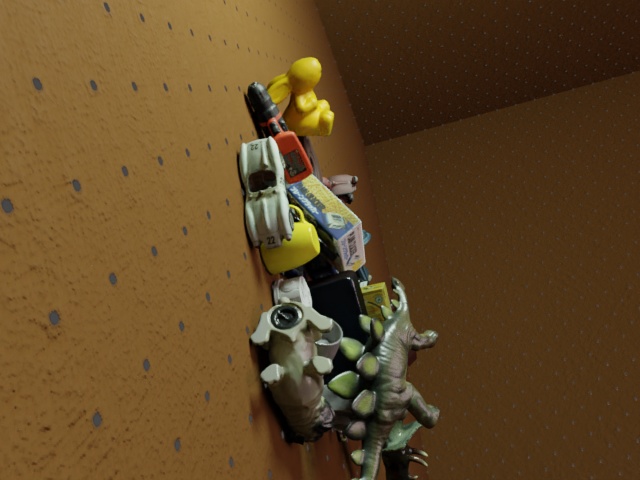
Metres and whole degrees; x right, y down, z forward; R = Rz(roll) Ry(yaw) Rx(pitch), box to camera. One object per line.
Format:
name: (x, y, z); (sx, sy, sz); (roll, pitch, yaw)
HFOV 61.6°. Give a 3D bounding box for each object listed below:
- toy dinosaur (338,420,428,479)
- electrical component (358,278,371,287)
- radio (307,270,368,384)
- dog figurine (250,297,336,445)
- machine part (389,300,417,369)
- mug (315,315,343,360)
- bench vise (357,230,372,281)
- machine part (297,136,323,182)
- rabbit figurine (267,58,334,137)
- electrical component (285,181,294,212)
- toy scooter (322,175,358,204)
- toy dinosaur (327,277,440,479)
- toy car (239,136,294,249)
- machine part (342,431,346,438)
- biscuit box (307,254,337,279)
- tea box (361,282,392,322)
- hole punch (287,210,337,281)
toy dinosaur: (0.133, 0.336, 1.216); (0.131, 0.192, 0.405); (63, 18, -56)
electrical component: (0.066, 0.140, 1.266); (0.115, 0.134, 0.058); (-63, 138, -70)
radio: (0.034, 0.186, 1.059); (0.073, 0.131, 0.229); (-43, 118, -78)
dog figurine: (-0.036, 0.204, 0.838); (0.190, 0.121, 0.172); (85, 5, -45)
machine part: (0.139, 0.235, 1.353); (0.201, 0.087, 0.201); (16, -48, 50)
mug: (-0.014, 0.187, 0.928); (0.110, 0.081, 0.107); (-84, -170, -66)
bench vise: (0.093, 0.032, 1.572); (0.224, 0.129, 0.240); (-80, 146, -67)
machine part: (-0.035, -0.177, 1.359); (0.179, 0.056, 0.179); (-15, 90, -79)
rabbit figurine: (-0.045, -0.336, 1.244); (0.122, 0.162, 0.173); (-86, -179, -53)
electrical component: (-0.068, -0.099, 1.183); (0.063, 0.021, 0.094); (60, 20, -53)
toy scooter: (0.050, -0.136, 1.524); (0.183, 0.135, 0.075); (55, 22, -65)
toy dinosaur: (0.108, 0.262, 0.945); (0.198, 0.105, 0.471); (30, 51, -28)
toy car: (-0.092, -0.080, 0.909); (0.056, 0.074, 0.202); (58, 21, -67)
machine part: (0.052, 0.304, 1.147); (0.079, 0.079, 0.243); (64, 16, -47)
biscuit box: (-0.003, -0.004, 1.287); (0.059, 0.063, 0.203); (53, 25, -60)
tea box: (0.068, 0.159, 1.162); (0.068, 0.170, 0.098); (-29, 107, -78)
hole punch: (-0.042, 0.015, 1.060); (0.116, 0.092, 0.142); (48, 3, 22)
